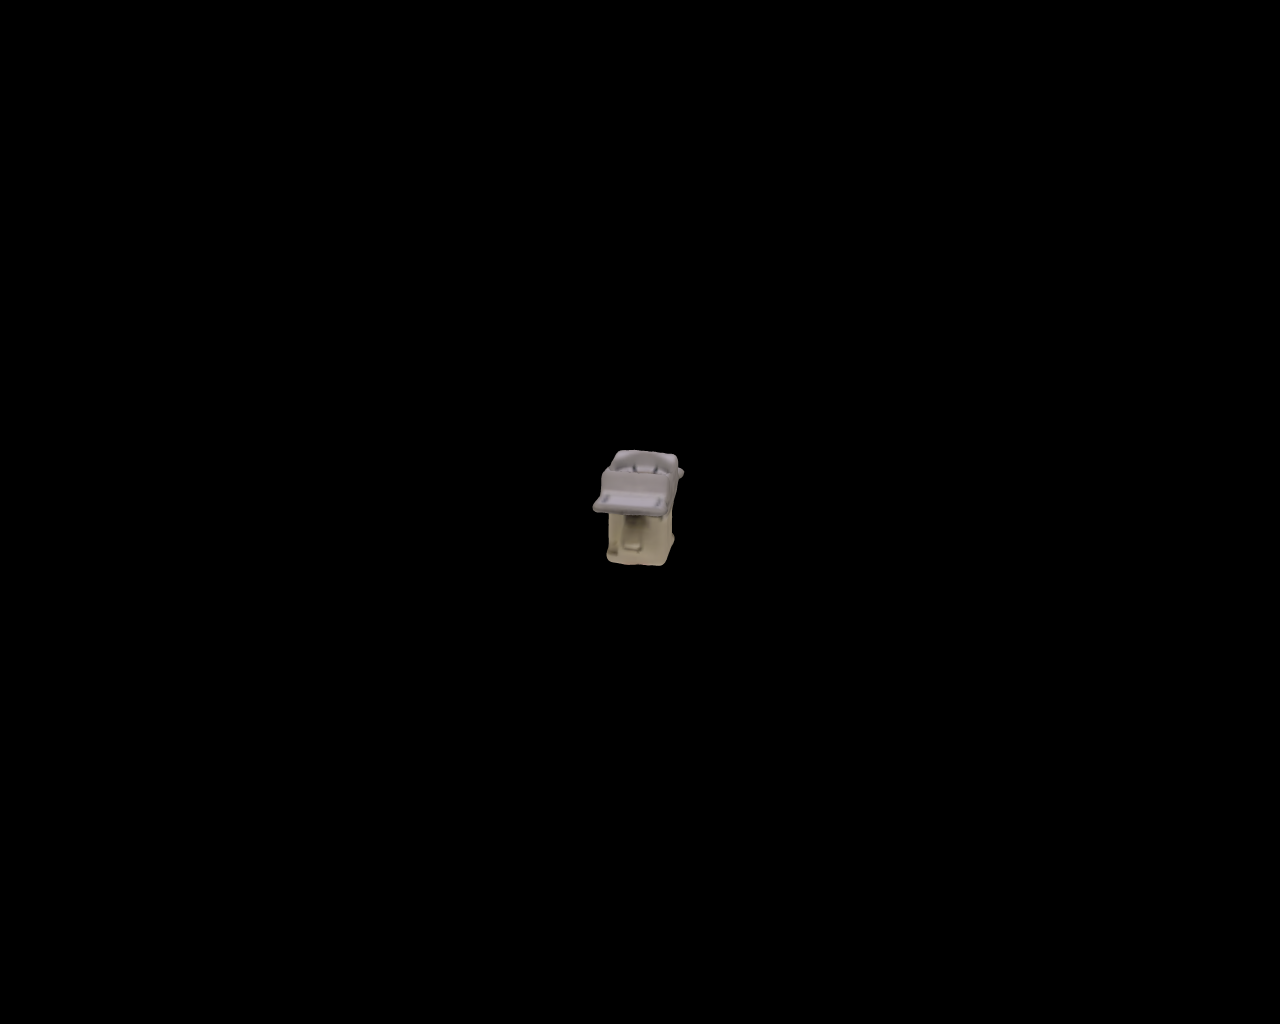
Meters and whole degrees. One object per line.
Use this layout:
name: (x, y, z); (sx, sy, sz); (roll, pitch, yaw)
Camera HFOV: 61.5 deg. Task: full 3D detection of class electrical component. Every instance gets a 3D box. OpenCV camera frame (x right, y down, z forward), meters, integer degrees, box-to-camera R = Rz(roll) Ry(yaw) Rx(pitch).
electrical component: (0.001, -0.003, 0.650); (0.042, 0.063, 0.081); (4, 21, 11)
